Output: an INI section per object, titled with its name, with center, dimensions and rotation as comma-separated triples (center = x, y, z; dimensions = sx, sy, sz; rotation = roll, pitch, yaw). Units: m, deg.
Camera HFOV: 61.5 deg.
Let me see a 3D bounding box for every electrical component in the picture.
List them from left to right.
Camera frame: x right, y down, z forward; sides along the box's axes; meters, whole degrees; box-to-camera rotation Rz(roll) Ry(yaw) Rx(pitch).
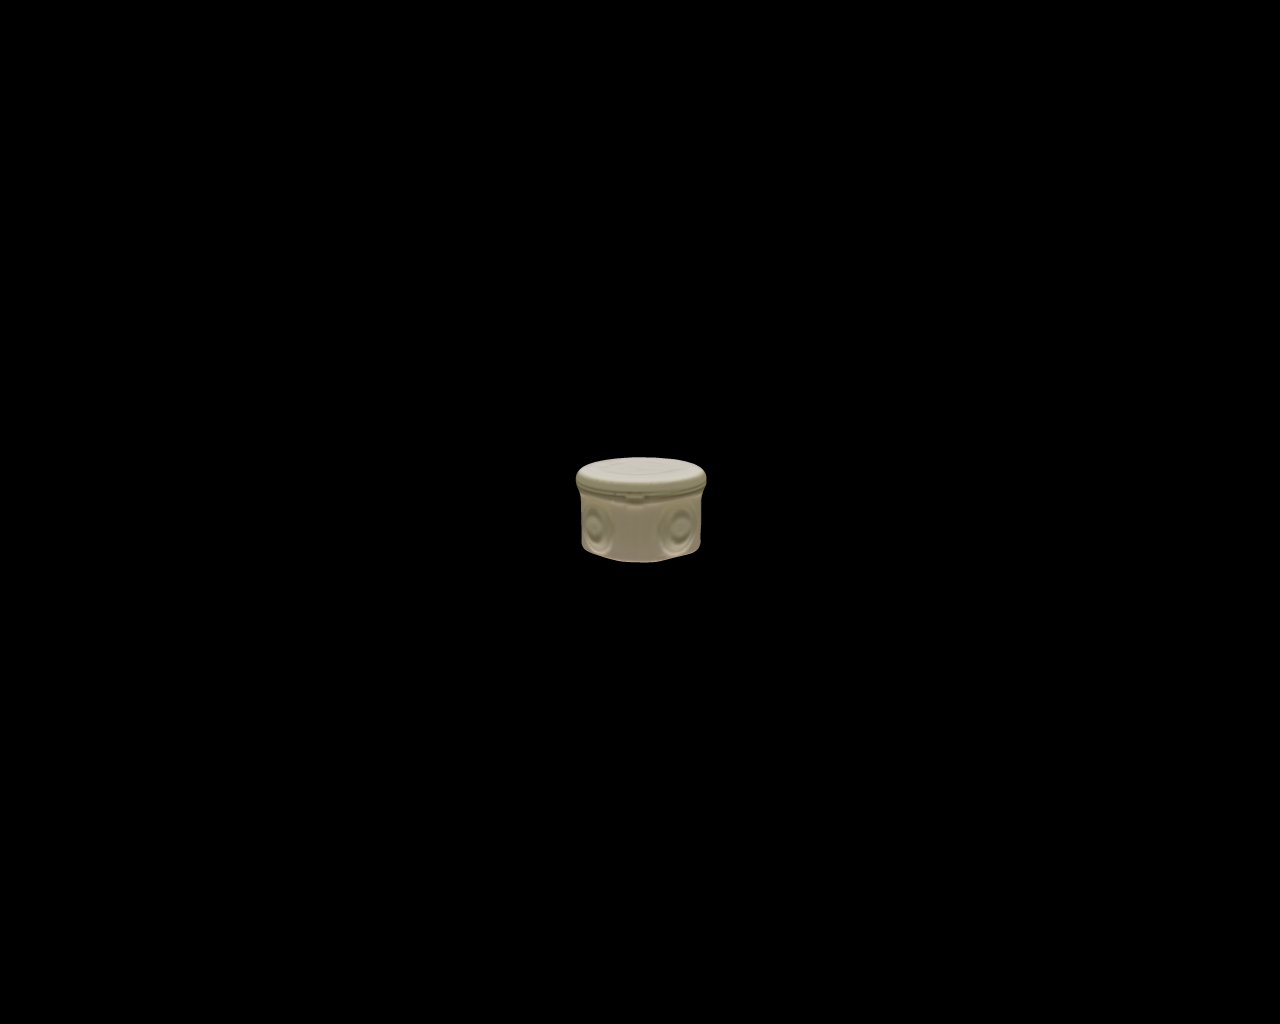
[electrical component]
center = 0.001, -0.003, 0.650
dimensions = 0.080, 0.051, 0.080
rotation = 0, 13, 0
